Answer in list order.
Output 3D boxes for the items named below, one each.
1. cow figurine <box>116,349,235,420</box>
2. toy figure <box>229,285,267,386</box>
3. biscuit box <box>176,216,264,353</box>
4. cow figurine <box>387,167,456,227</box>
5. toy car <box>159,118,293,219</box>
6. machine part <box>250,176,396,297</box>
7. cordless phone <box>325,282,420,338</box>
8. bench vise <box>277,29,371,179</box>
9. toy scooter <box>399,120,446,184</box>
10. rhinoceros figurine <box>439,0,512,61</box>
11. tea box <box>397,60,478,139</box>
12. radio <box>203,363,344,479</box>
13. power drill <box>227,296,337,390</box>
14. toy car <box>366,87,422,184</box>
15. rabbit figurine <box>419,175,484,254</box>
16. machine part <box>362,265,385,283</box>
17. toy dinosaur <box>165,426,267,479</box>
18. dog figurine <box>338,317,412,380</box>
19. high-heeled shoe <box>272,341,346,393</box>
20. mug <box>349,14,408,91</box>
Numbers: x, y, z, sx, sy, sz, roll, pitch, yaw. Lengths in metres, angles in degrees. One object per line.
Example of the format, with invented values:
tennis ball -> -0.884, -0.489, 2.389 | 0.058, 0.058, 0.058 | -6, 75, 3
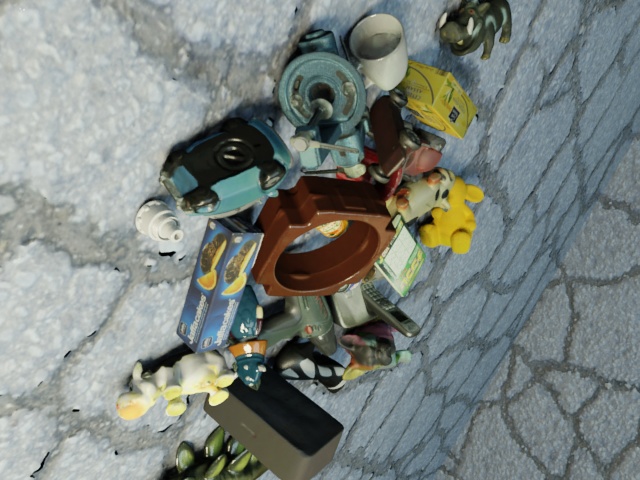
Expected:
cow figurine -> -0.222, 0.206, 0.803 | 0.167, 0.098, 0.068 | -6, 129, -29
toy figure -> -0.114, 0.148, 0.843 | 0.058, 0.064, 0.154 | -1, 75, -46
biscuit box -> -0.151, 0.066, 0.794 | 0.059, 0.063, 0.202 | -2, 118, -50
cow figurine -> 0.214, -0.089, 1.126 | 0.195, 0.086, 0.127 | -36, 143, -25
toy car -> -0.117, -0.077, 0.692 | 0.162, 0.109, 0.102 | -33, 158, -20
machine part -> -0.002, -0.003, 0.837 | 0.201, 0.087, 0.201 | 2, 136, -33
cordless phone -> 0.101, 0.148, 1.079 | 0.146, 0.184, 0.088 | -8, 127, -50
bench vise -> 0.007, -0.157, 0.732 | 0.241, 0.129, 0.223 | -69, 158, -54
toy scooter -> 0.162, -0.151, 1.019 | 0.184, 0.075, 0.135 | 4, 112, -50
rhinoceros figurine -> 0.292, -0.395, 0.992 | 0.190, 0.073, 0.112 | -35, 141, -32
tea box -> 0.210, -0.253, 0.978 | 0.169, 0.098, 0.068 | 17, 102, -54
radio -> -0.079, 0.310, 0.937 | 0.131, 0.230, 0.073 | -8, 123, -55
power drill -> -0.059, 0.173, 0.962 | 0.207, 0.086, 0.231 | -30, 127, -26
toy car -> 0.113, -0.165, 0.850 | 0.053, 0.202, 0.089 | 29, 123, -26
rabbit figurine -> 0.316, -0.076, 1.247 | 0.162, 0.122, 0.173 | -38, 128, -34
machine part -> 0.136, 0.043, 1.138 | 0.243, 0.079, 0.079 | -7, 121, -49
toy dinosaur -> -0.194, 0.461, 1.024 | 0.471, 0.105, 0.198 | 7, 107, -59
dog figurine -> 0.089, 0.226, 1.131 | 0.219, 0.192, 0.108 | -3, 88, -52
high-heeled shoe -> -0.022, 0.292, 1.132 | 0.145, 0.086, 0.248 | -38, 136, -26
mug -> 0.090, -0.270, 0.827 | 0.109, 0.081, 0.107 | -51, 155, 0
